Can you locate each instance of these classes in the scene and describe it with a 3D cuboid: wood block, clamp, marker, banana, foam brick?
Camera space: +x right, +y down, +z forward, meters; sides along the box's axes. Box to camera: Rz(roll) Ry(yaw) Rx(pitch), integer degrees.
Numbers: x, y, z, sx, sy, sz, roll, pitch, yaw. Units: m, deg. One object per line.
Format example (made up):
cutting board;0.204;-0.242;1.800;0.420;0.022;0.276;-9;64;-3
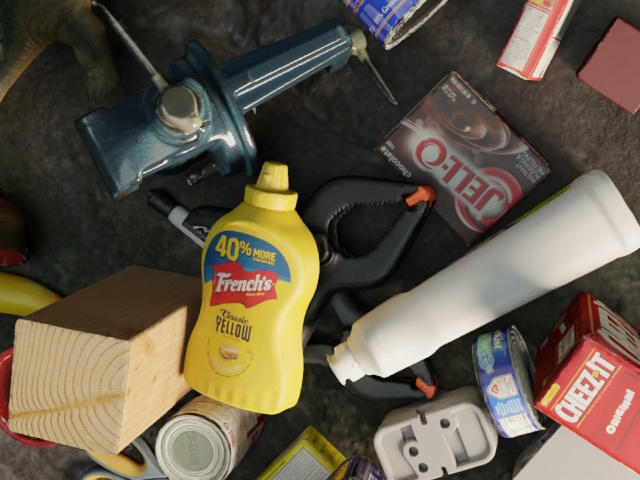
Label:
wood block;-0.157;0.089;0.862;0.091;0.206;0.090;11;102;12
clamp;0.027;0.074;0.901;0.171;0.039;0.120;21;106;9
marker;-0.103;-0.005;0.929;0.121;0.020;0.020;38;106;5
banana;-0.332;0.059;0.993;0.198;0.037;0.069;-14;125;19
foam brick;0.226;-0.130;0.793;0.051;0.078;0.053;35;106;4
clamp;-0.006;0.001;0.869;0.210;0.036;0.164;-36;82;20

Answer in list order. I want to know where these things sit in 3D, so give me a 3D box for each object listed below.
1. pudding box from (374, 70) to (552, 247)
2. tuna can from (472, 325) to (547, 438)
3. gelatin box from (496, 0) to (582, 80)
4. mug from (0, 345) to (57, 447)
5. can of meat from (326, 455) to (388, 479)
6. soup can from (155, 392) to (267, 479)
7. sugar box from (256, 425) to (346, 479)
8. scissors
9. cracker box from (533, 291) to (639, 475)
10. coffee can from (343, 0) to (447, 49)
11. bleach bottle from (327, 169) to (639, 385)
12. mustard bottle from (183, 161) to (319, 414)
pudding box;0.115;-0.066;0.853;0.113;0.039;0.090;46;108;3
tuna can;0.151;0.113;0.851;0.034;0.086;0.086;-19;95;18
gelatin box;0.164;-0.158;0.798;0.030;0.089;0.073;28;105;12
mug;-0.247;0.132;0.957;0.117;0.081;0.093;-23;93;16
can of meat;0.012;0.228;0.861;0.057;0.084;0.102;44;100;2
soup can;-0.092;0.164;0.913;0.068;0.102;0.068;3;101;14
sugar box;0.022;0.257;0.930;0.176;0.048;0.093;44;104;1
scissors;-0.142;0.243;0.985;0.202;0.016;0.096;34;107;7
cracker box;0.266;0.133;0.784;0.214;0.164;0.072;34;103;6
coffee can;0.040;-0.231;0.810;0.103;0.102;0.140;-43;88;17
bleach bottle;0.118;0.039;0.819;0.251;0.102;0.068;-31;84;7
mustard bottle;-0.050;0.033;0.839;0.096;0.058;0.192;16;102;28
